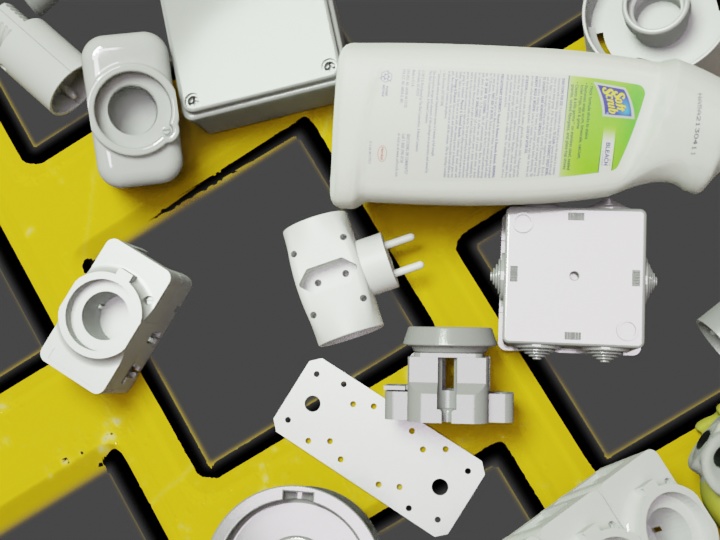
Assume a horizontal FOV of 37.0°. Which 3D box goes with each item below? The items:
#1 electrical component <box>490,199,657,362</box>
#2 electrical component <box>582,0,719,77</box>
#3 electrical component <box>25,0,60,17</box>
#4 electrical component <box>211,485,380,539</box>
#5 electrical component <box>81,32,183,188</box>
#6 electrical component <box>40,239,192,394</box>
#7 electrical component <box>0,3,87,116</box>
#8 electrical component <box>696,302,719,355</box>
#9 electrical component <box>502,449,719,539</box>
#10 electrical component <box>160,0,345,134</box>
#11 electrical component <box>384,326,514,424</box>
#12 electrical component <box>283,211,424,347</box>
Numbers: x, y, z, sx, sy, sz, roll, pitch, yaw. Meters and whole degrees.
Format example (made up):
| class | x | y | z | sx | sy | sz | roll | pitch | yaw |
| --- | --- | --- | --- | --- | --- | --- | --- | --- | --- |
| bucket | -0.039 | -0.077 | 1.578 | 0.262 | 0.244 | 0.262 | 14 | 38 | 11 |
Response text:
| class | x | y | z | sx | sy | sz | roll | pitch | yaw |
| --- | --- | --- | --- | --- | --- | --- | --- | --- | --- |
| electrical component | 0.130 | 0.006 | 0.660 | 0.100 | 0.048 | 0.099 | 2 | 84 | 8 |
| electrical component | 0.189 | -0.154 | 0.673 | 0.099 | 0.064 | 0.099 | -4 | 78 | 20 |
| electrical component | -0.204 | -0.209 | 0.734 | 0.065 | 0.044 | 0.044 | -33 | 81 | -1 |
| electrical component | -0.035 | 0.184 | 0.658 | 0.108 | 0.060 | 0.108 | -1 | 84 | 8 |
| electrical component | -0.146 | -0.102 | 0.689 | 0.054 | 0.059 | 0.095 | -8 | 98 | -12 |
| electrical component | -0.158 | 0.031 | 0.694 | 0.050 | 0.056 | 0.089 | 31 | 89 | 10 |
| electrical component | -0.221 | -0.147 | 0.728 | 0.081 | 0.043 | 0.043 | 41 | 91 | 10 |
| electrical component | 0.248 | 0.021 | 0.645 | 0.081 | 0.043 | 0.043 | -39 | 80 | 2 |
| electrical component | 0.127 | 0.176 | 0.597 | 0.150 | 0.062 | 0.089 | -26 | 80 | -31 |
| electrical component | -0.067 | -0.156 | 0.701 | 0.109 | 0.056 | 0.108 | -13 | 82 | 6 |
| electrical component | 0.055 | 0.063 | 0.661 | 0.078 | 0.058 | 0.057 | 0 | 87 | 8 |
| electrical component | 0.000 | 0.000 | 0.681 | 0.079 | 0.043 | 0.077 | -19 | 82 | 5 |
